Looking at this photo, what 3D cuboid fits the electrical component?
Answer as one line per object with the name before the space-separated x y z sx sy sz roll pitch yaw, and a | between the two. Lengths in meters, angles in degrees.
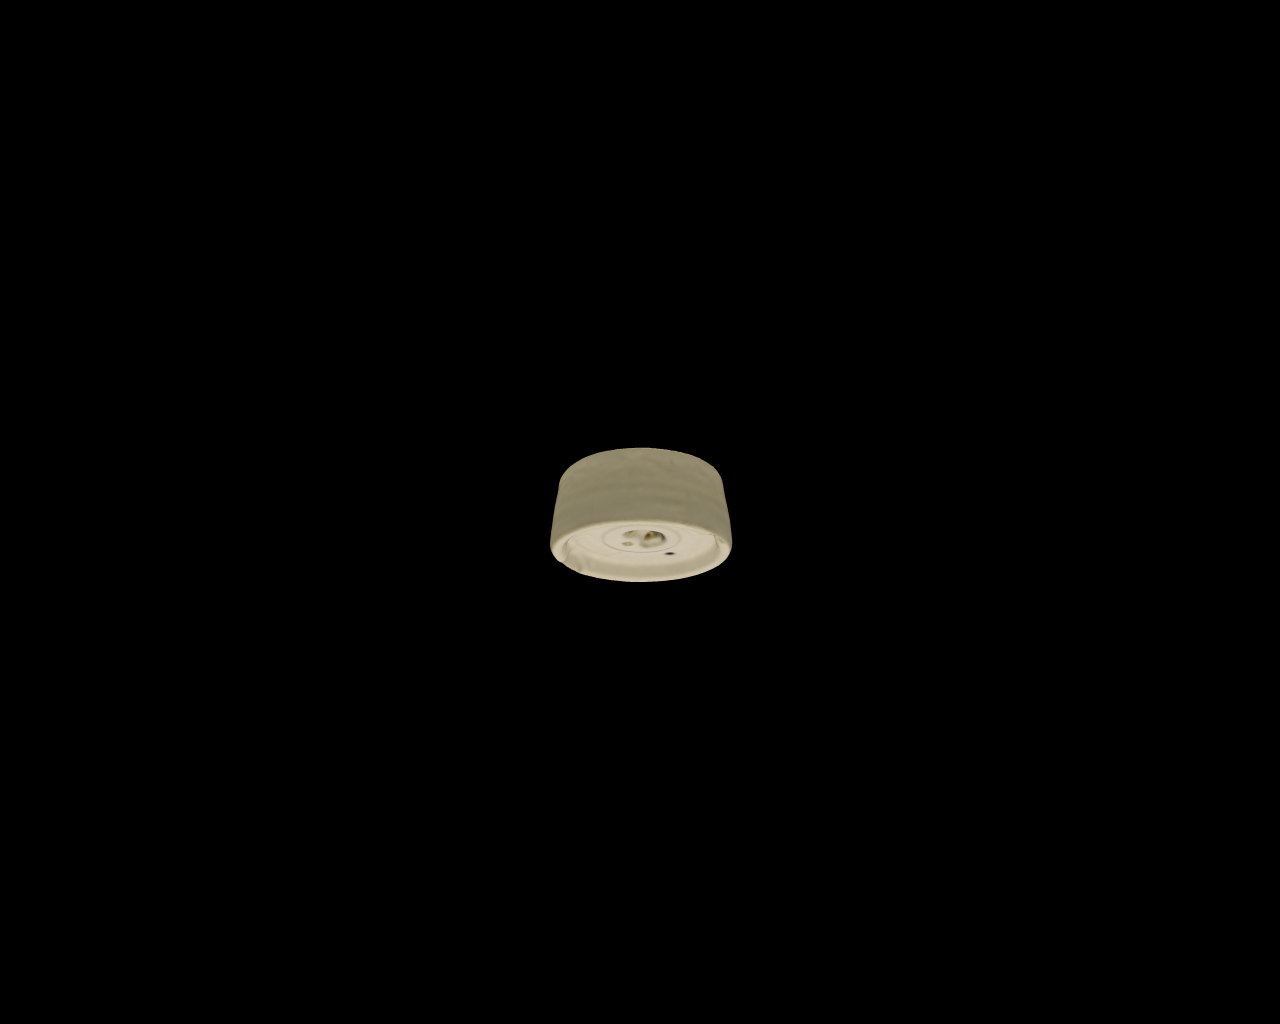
electrical component | 0.001 -0.003 0.650 0.108 0.060 0.108 0 -22 0
